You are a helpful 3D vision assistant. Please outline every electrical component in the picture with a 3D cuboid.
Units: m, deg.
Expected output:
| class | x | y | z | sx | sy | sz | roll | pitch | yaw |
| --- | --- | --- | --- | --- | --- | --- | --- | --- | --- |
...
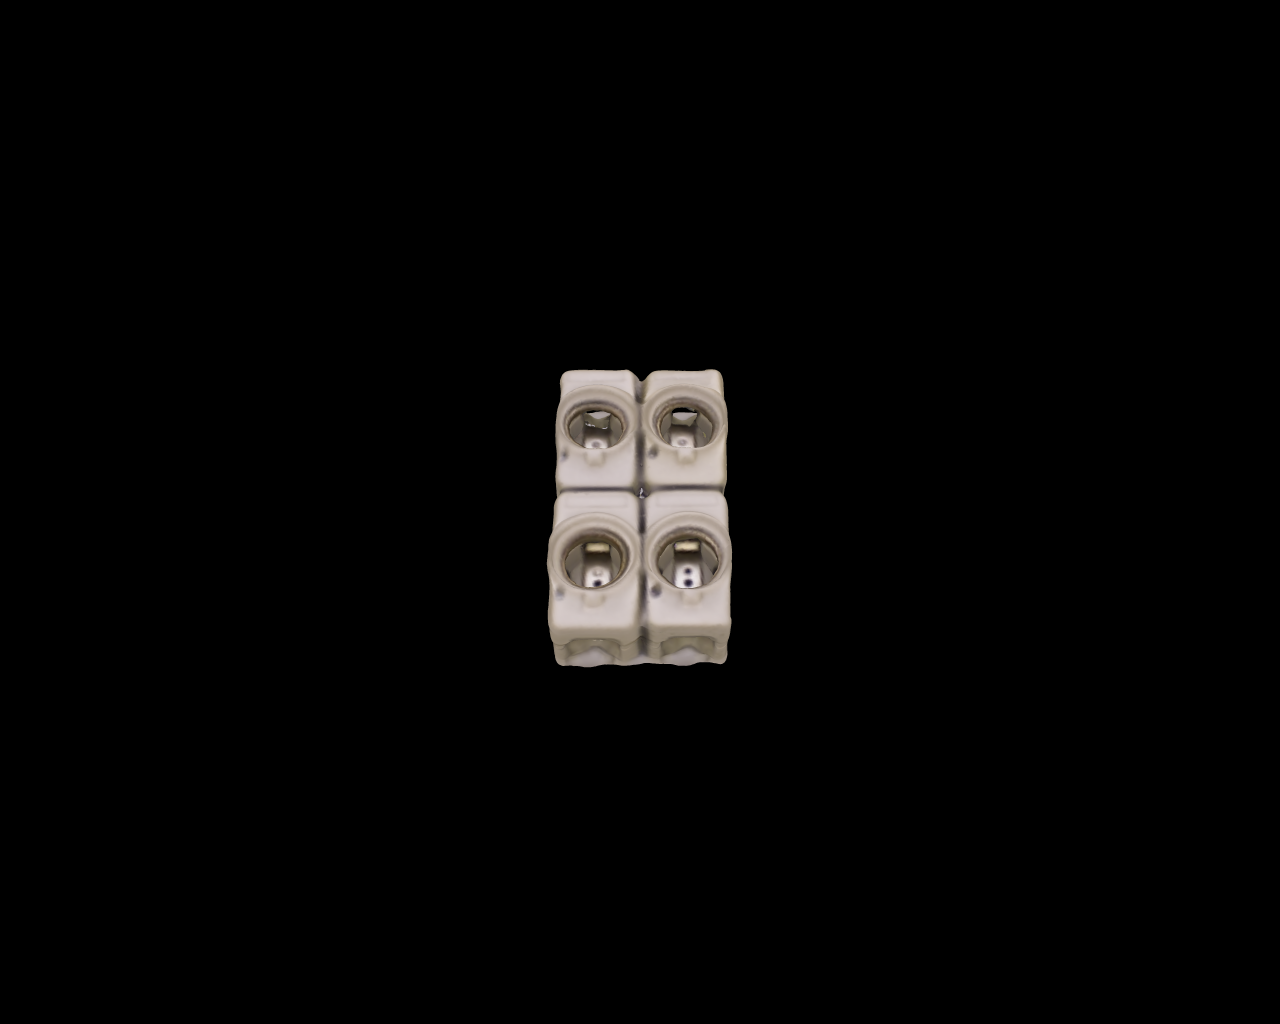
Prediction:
| class | x | y | z | sx | sy | sz | roll | pitch | yaw |
| --- | --- | --- | --- | --- | --- | --- | --- | --- | --- |
| electrical component | 0.001 | -0.003 | 0.650 | 0.105 | 0.186 | 0.060 | 0 | -32 | 0 |
